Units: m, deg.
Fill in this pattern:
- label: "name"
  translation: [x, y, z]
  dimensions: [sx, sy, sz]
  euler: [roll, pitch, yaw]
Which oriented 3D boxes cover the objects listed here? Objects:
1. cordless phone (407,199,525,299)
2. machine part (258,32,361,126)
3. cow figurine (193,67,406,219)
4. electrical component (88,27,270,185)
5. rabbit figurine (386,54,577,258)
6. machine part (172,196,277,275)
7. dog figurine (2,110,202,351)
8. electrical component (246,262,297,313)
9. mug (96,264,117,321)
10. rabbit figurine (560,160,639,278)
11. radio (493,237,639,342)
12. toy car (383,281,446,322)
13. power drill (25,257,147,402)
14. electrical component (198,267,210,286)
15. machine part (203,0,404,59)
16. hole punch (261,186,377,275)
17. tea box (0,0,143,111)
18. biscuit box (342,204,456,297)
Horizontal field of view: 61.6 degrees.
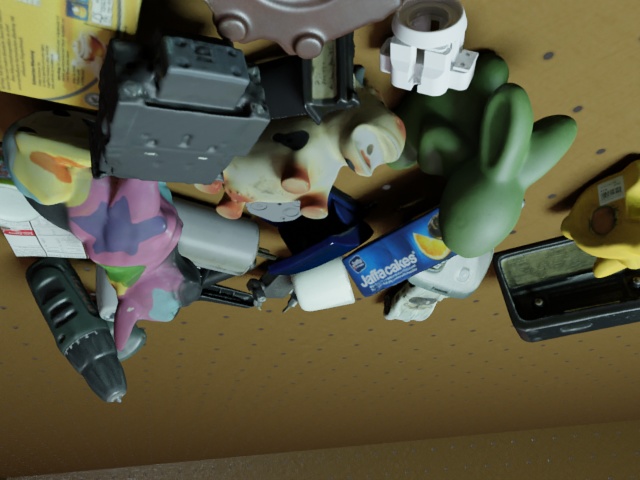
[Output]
- label: "cordless phone"
  translation: [0.203, -0.004, 0.704]
  dimensions: [0.146, 0.089, 0.184]
  euler: [19, 139, -33]
- label: "machine part"
  translation: [-0.034, -0.136, 0.462]
  dimensions: [0.139, 0.084, 0.039]
  euler: [-7, 176, 23]
- label: "cow figurine"
  translation: [-0.013, -0.089, 0.511]
  dimensions: [0.195, 0.127, 0.085]
  euler: [-1, 153, 26]
- label: "electrical component"
  translation: [-0.107, -0.096, 0.407]
  dimensions: [0.115, 0.058, 0.134]
  euler: [-3, 157, -32]
- label: "rabbit figurine"
  translation: [0.148, -0.070, 0.488]
  dimensions: [0.121, 0.170, 0.159]
  euler: [14, 147, -29]
- label: "machine part"
  translation: [-0.164, -0.010, 0.655]
  dimensions: [0.243, 0.079, 0.079]
  euler: [16, 145, -30]
- label: "dog figurine"
  translation: [-0.208, -0.002, 0.530]
  dimensions: [0.191, 0.109, 0.219]
  euler: [6, 113, -19]
- label: "electrical component"
  translation: [-0.060, 0.073, 0.820]
  dimensions: [0.078, 0.045, 0.102]
  euler: [-41, 147, 27]
- label: "mug"
  translation: [-0.257, 0.050, 0.719]
  dimensions: [0.081, 0.107, 0.109]
  euler: [15, 148, -32]
- label: "rabbit figurine"
  translation: [0.410, -0.006, 0.683]
  dimensions: [0.173, 0.122, 0.162]
  euler: [7, 154, -19]
- label: "radio"
  translation: [0.385, 0.063, 0.787]
  dimensions: [0.230, 0.131, 0.073]
  euler: [-17, 149, 22]
- label: "toy car"
  translation: [0.165, 0.090, 0.885]
  dimensions: [0.073, 0.056, 0.201]
  euler: [4, 149, -14]
- label: "power drill"
  translation: [-0.325, 0.136, 0.779]
  dimensions: [0.086, 0.232, 0.207]
  euler: [-37, 170, -4]
- label: "electrical component"
  translation: [-0.182, 0.032, 0.718]
  dimensions: [0.075, 0.119, 0.047]
  euler: [27, 108, -2]
- label: "machine part"
  translation: [-0.015, -0.204, 0.352]
  dimensions: [0.179, 0.056, 0.179]
  euler: [-3, 150, -2]
- label: "hole punch"
  translation: [-0.001, -0.002, 0.678]
  dimensions: [0.142, 0.092, 0.115]
  euler: [-29, 146, 31]
- label: "tea box"
  translation: [-0.173, -0.173, 0.374]
  dimensions: [0.098, 0.068, 0.169]
  euler: [9, 149, -22]
- label: "biscuit box"
  translation: [0.124, 0.000, 0.633]
  dimensions: [0.203, 0.059, 0.063]
  euler: [-31, 180, 31]
